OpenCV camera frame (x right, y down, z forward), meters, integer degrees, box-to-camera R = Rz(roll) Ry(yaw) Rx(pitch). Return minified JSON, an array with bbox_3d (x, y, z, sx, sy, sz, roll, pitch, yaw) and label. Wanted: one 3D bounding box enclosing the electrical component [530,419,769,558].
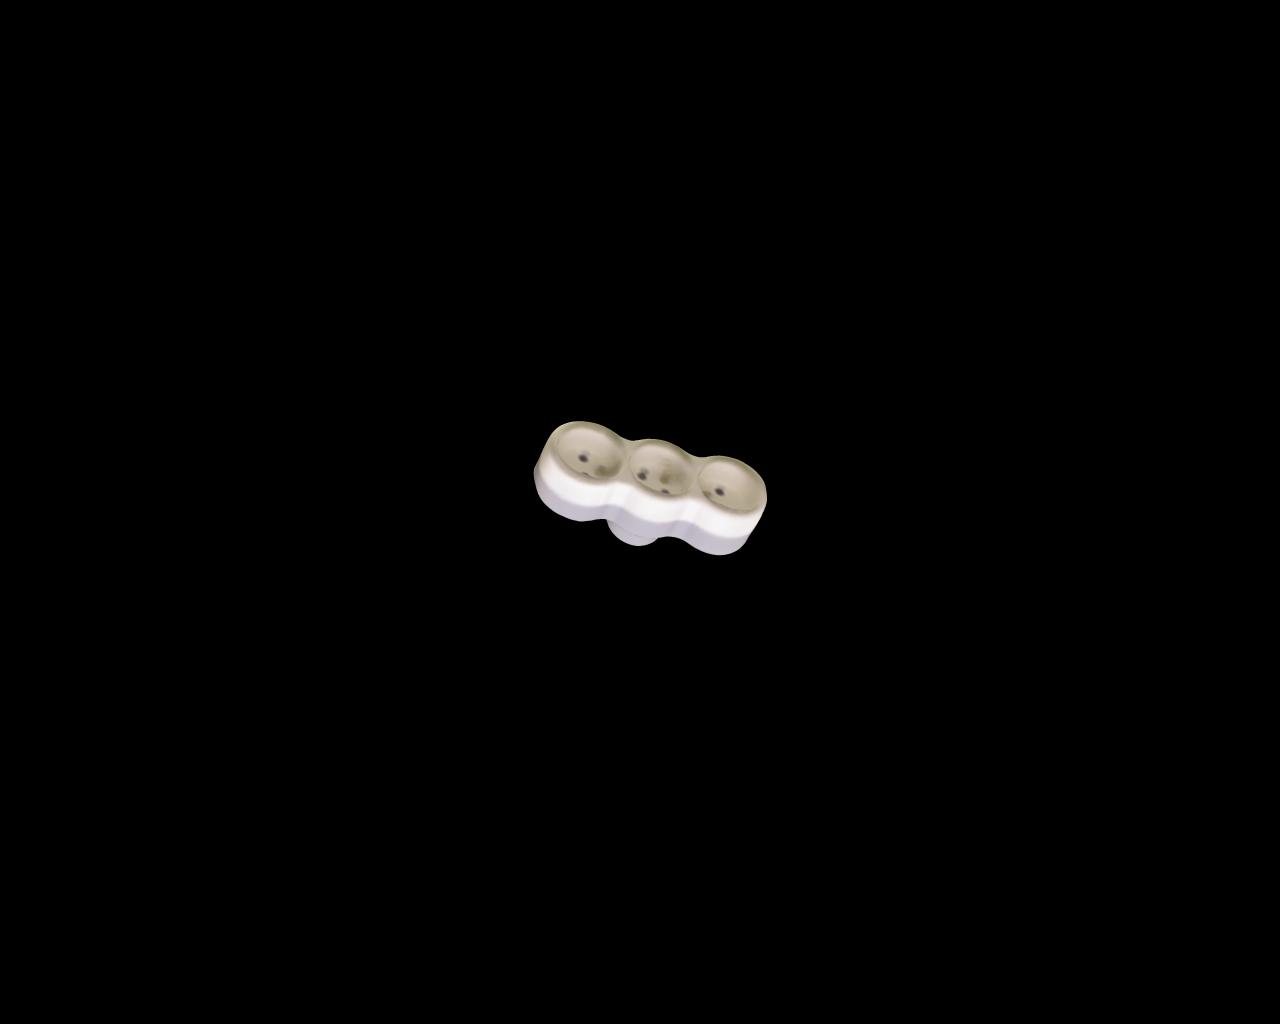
[{"bbox_3d":[0.001,-0.003,0.650,0.138,0.052,0.073,14,-43,-15],"label":"electrical component"}]
